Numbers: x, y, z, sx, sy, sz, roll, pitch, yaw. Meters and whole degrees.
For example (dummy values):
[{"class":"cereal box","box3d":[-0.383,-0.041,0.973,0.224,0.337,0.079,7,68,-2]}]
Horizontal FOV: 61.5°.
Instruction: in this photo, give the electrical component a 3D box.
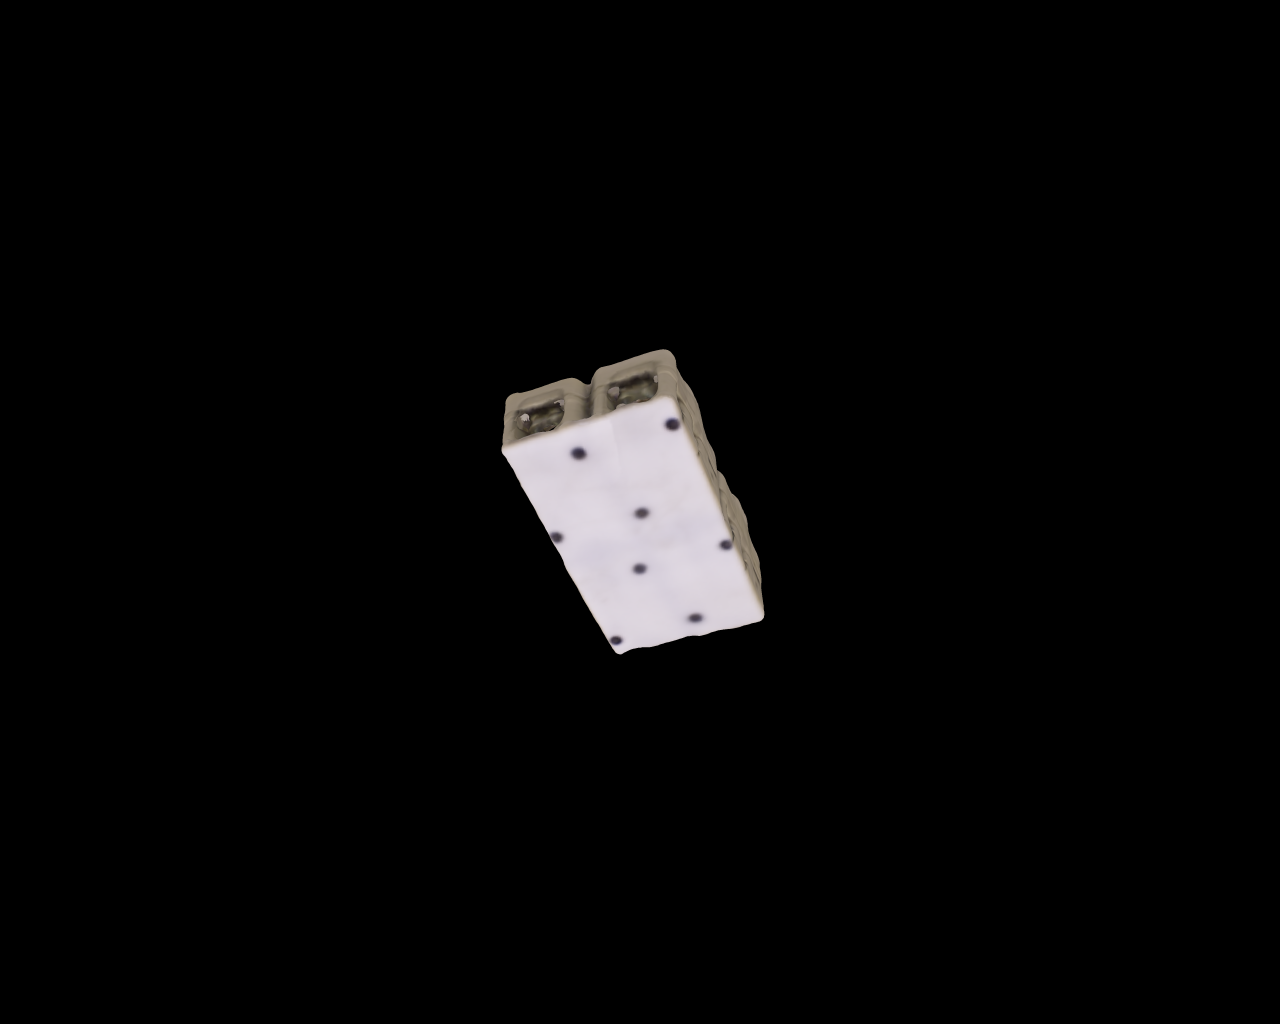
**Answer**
[{"class":"electrical component","box3d":[0.001,-0.003,0.650,0.105,0.186,0.060,-16,39,13]}]
